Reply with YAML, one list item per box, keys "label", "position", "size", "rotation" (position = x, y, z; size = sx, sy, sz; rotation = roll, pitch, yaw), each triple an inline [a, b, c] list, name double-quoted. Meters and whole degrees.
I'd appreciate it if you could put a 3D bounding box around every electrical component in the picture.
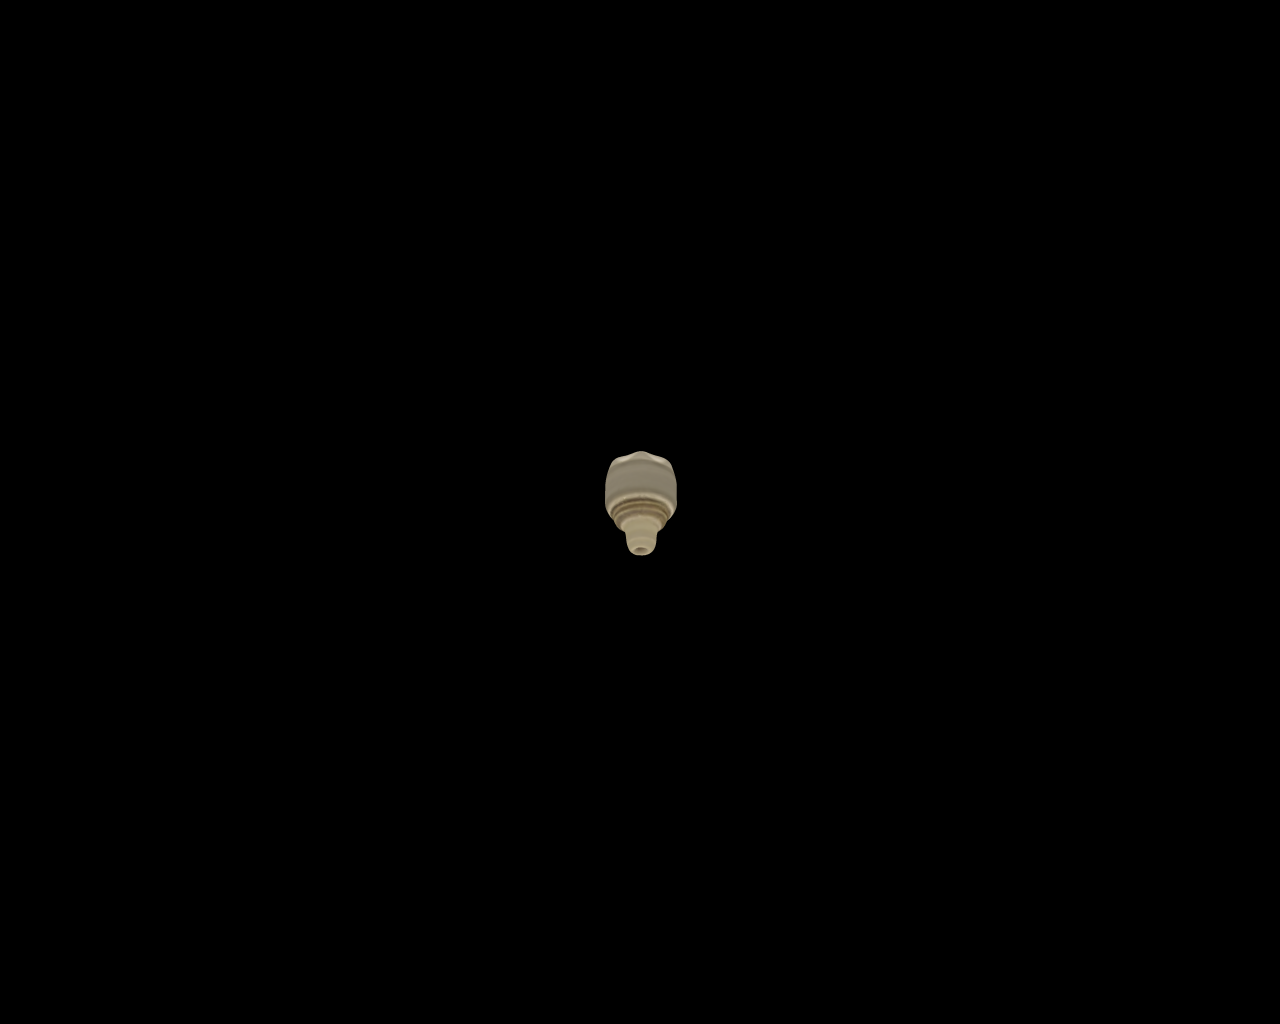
- label: "electrical component"
  position: [0.001, -0.003, 0.650]
  size: [0.043, 0.062, 0.043]
  rotation: [0, -30, 0]
